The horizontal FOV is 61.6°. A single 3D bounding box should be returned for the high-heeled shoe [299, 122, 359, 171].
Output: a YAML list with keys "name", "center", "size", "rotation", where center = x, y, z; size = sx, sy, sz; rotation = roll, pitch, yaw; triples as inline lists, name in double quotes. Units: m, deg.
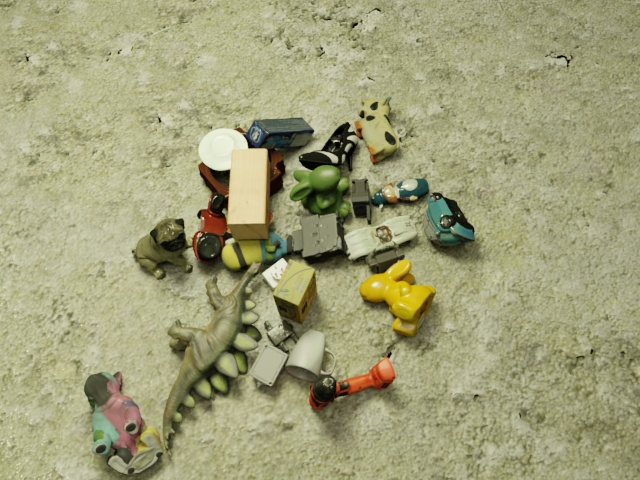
- name: "high-heeled shoe"
  center: [0.024, -0.259, 1.430]
  size: [0.086, 0.248, 0.145]
  rotation: [-10, 85, 36]

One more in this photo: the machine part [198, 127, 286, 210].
- name: "machine part"
  center: [-0.212, -0.193, 1.459]
  size: [0.201, 0.087, 0.201]
  rotation: [-36, 70, -15]

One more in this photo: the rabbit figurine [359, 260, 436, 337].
- name: "rabbit figurine"
  center: [0.182, 0.126, 1.304]
  size: [0.173, 0.121, 0.162]
  rotation: [18, 63, 29]

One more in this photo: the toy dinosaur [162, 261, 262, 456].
- name: "toy dinosaur"
  center: [-0.259, 0.253, 1.258]
  size: [0.199, 0.105, 0.471]
  rotation: [30, 74, 9]

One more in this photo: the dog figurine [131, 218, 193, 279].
- name: "dog figurine"
  center: [-0.401, 0.005, 1.319]
  size: [0.172, 0.190, 0.121]
  rotation: [-12, 67, -3]

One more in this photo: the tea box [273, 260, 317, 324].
- name: "tea box"
  center: [-0.056, 0.125, 1.272]
  size: [0.068, 0.169, 0.098]
  rotation: [21, 70, 9]

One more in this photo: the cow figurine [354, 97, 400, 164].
- name: "cow figurine"
  center: [0.165, -0.322, 1.512]
  size: [0.127, 0.085, 0.195]
  rotation: [-21, 65, -2]

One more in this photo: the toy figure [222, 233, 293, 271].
- name: "toy figure"
  center: [-0.158, 0.028, 1.361]
  size: [0.180, 0.082, 0.089]
  rotation: [-4, 50, -9]

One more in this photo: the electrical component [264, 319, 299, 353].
- name: "electrical component"
  center: [-0.094, 0.225, 1.309]
  size: [0.063, 0.021, 0.094]
  rotation: [-36, 70, -14]

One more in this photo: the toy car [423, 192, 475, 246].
- name: "toy car"
  center: [0.314, -0.041, 1.374]
  size: [0.103, 0.109, 0.162]
  rotation: [-47, 46, 28]

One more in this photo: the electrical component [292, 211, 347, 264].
- name: "electrical component"
  center: [-0.003, -0.004, 1.371]
  size: [0.134, 0.058, 0.115]
  rotation: [-14, 63, 17]

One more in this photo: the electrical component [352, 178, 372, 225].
- name: "electrical component"
  center: [0.110, -0.094, 1.409]
  size: [0.048, 0.074, 0.119]
  rotation: [-4, 62, 10]

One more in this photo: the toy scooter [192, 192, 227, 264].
- name: "toy scooter"
  center: [-0.287, -0.030, 1.381]
  size: [0.075, 0.135, 0.183]
  rotation: [12, 84, -24]

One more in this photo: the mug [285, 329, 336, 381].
- name: "mug"
  center: [-0.015, 0.268, 1.259]
  size: [0.110, 0.080, 0.107]
  rotation: [12, 57, 12]

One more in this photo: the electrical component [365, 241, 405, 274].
- name: "electrical component"
  center: [0.168, 0.049, 1.356]
  size: [0.102, 0.078, 0.045]
  rotation: [-22, 48, -3]

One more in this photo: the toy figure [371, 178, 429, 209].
- name: "toy figure"
  center: [0.213, -0.129, 1.443]
  size: [0.154, 0.057, 0.064]
  rotation: [-13, 28, -3]

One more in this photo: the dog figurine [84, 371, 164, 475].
- name: "dog figurine"
  center: [-0.450, 0.393, 1.204]
  size: [0.108, 0.191, 0.219]
  rotation: [-36, 37, -11]

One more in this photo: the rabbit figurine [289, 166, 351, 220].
- name: "rabbit figurine"
  center: [0.005, -0.142, 1.387]
  size: [0.159, 0.170, 0.121]
  rotation: [7, 66, 3]

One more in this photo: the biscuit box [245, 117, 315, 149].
- name: "biscuit box"
  center: [-0.106, -0.288, 1.453]
  size: [0.063, 0.059, 0.202]
  rotation: [49, 35, 18]

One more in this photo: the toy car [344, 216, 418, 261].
- name: "toy car"
  center: [0.152, -0.004, 1.387]
  size: [0.202, 0.056, 0.073]
  rotation: [-18, 67, -7]
